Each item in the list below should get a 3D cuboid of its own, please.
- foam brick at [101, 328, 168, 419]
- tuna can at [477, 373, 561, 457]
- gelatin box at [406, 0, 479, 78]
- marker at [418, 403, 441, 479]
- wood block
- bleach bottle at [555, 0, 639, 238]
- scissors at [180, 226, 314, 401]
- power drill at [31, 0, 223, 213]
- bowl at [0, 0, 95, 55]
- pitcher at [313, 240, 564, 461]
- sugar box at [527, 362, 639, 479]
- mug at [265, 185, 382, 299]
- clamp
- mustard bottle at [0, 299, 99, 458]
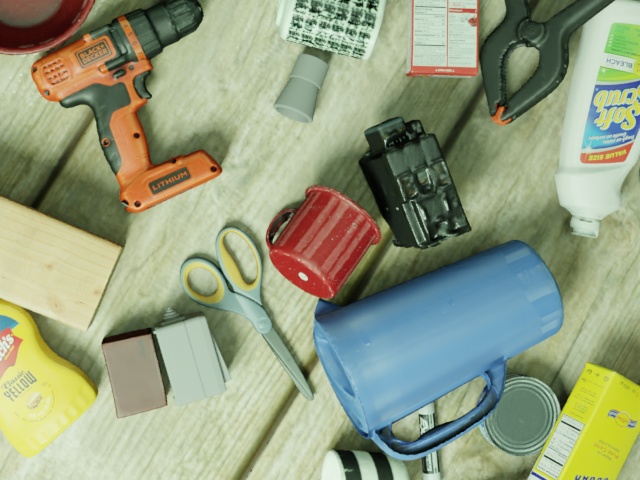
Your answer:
[{"bbox_3d":[-0.187,0.133,1.077,0.053,0.051,0.078,-12,92,-9],"label":"foam brick"},{"bbox_3d":[0.212,0.187,1.146,0.086,0.034,0.086,0,90,-9],"label":"tuna can"},{"bbox_3d":[0.130,-0.218,1.132,0.073,0.030,0.089,0,90,-7],"label":"gelatin box"},{"bbox_3d":[0.115,0.203,1.139,0.020,0.020,0.121,-5,91,-9],"label":"marker"},{"bbox_3d":[-0.304,0.006,1.039,0.206,0.091,0.090,23,87,-8],"label":"wood block"},{"bbox_3d":[0.314,-0.126,1.145,0.102,0.068,0.251,10,91,-7],"label":"bleach bottle"},{"bbox_3d":[-0.081,0.087,1.111,0.096,0.016,0.202,-18,93,-6],"label":"scissors"},{"bbox_3d":[-0.172,-0.135,1.076,0.184,0.057,0.187,-27,92,-4],"label":"power drill"},{"bbox_3d":[-0.299,-0.259,1.055,0.162,0.055,0.162,0,90,-8],"label":"bowl"},{"bbox_3d":[0.125,0.103,1.085,0.242,0.145,0.149,-24,114,-10],"label":"pitcher"},{"bbox_3d":[0.283,0.226,1.134,0.093,0.048,0.176,29,84,-37],"label":"sugar box"},{"bbox_3d":[-0.007,0.001,1.081,0.117,0.093,0.081,21,66,34],"label":"mug"},{"bbox_3d":[0.219,-0.226,1.127,0.165,0.036,0.210,31,99,23],"label":"clamp"},{"bbox_3d":[-0.316,0.116,1.054,0.096,0.058,0.191,-42,96,-3],"label":"mustard bottle"}]
